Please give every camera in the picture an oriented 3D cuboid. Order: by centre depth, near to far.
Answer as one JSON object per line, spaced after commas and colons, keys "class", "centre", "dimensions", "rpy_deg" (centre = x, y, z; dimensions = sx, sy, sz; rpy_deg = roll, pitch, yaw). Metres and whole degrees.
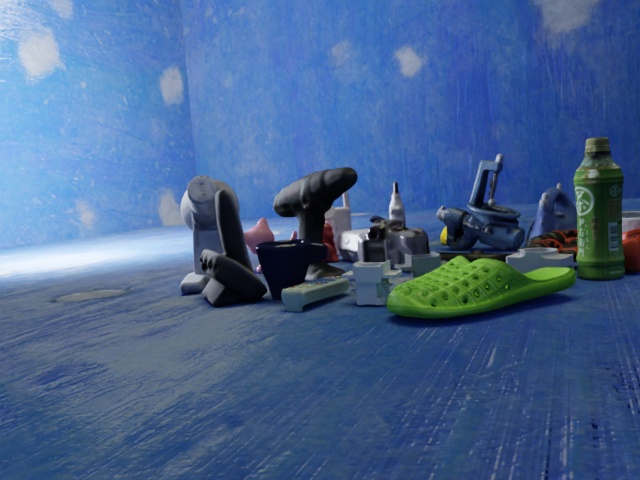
{"class": "camera", "centre": [0.166, 0.006, 1.168], "dimensions": [0.142, 0.101, 0.137], "rpy_deg": [0, 7, 39]}

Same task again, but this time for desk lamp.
{"class": "desk lamp", "centre": [-0.215, -0.018, 1.117], "dimensions": [0.118, 0.213, 0.203], "rpy_deg": [-5, 6, -6]}

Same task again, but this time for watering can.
{"class": "watering can", "centre": [0.032, -0.061, 1.465], "dimensions": [0.101, 0.194, 0.172], "rpy_deg": [-6, 6, -15]}

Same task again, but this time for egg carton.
{"class": "egg carton", "centre": [0.105, 0.012, 1.304], "dimensions": [0.107, 0.069, 0.150], "rpy_deg": [-7, 6, -26]}

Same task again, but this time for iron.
{"class": "iron", "centre": [0.523, -0.054, 1.293], "dimensions": [0.118, 0.141, 0.259], "rpy_deg": [-1, 7, 32]}

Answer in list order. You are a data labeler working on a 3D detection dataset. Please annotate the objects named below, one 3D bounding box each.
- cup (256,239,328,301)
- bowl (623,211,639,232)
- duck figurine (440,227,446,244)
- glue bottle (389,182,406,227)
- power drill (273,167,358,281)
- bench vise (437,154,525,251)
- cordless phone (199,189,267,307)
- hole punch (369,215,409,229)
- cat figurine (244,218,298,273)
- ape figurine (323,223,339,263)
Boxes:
{"class": "cup", "centre": [-0.041, 0.048, 0.916], "dimensions": [0.117, 0.095, 0.092], "rpy_deg": [-3, 6, 15]}
{"class": "bowl", "centre": [0.652, -0.017, 1.167], "dimensions": [0.167, 0.075, 0.167], "rpy_deg": [-4, 6, 1]}
{"class": "duck figurine", "centre": [0.355, -0.033, 1.491], "dimensions": [0.078, 0.086, 0.104], "rpy_deg": [-7, 6, -22]}
{"class": "glue bottle", "centre": [0.186, -0.053, 1.383], "dimensions": [0.037, 0.173, 0.078], "rpy_deg": [-3, 6, 13]}
{"class": "power drill", "centre": [-0.004, -0.029, 1.091], "dimensions": [0.076, 0.208, 0.228], "rpy_deg": [-9, 7, -39]}
{"class": "bench vise", "centre": [0.363, -0.085, 1.327], "dimensions": [0.206, 0.220, 0.122], "rpy_deg": [-2, 6, 24]}
{"class": "cordless phone", "centre": [-0.152, 0.008, 0.950], "dimensions": [0.094, 0.185, 0.147], "rpy_deg": [-7, 6, -26]}
{"class": "hole punch", "centre": [0.184, -0.022, 1.491], "dimensions": [0.101, 0.091, 0.108], "rpy_deg": [-5, 6, -12]}
{"class": "cat figurine", "centre": [-0.107, 0.009, 1.247], "dimensions": [0.128, 0.118, 0.067], "rpy_deg": [-4, 6, -1]}
{"class": "ape figurine", "centre": [0.012, 0.005, 1.337], "dimensions": [0.076, 0.092, 0.078], "rpy_deg": [-1, 7, 30]}
